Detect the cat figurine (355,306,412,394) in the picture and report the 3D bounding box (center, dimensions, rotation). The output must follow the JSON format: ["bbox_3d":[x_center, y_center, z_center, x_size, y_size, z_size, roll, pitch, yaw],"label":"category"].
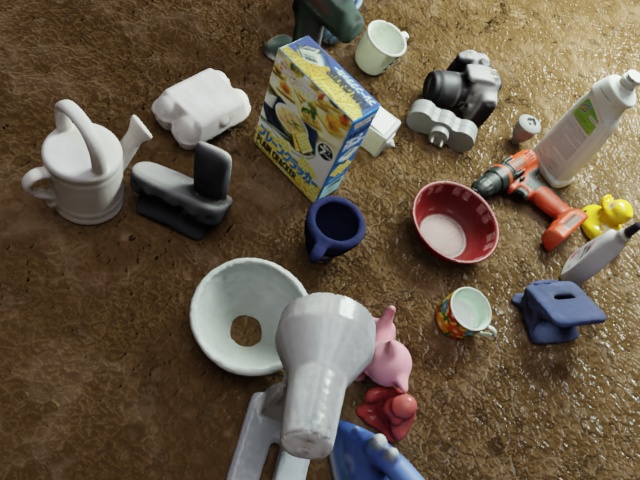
[{"bbox_3d":[0.091,0.154,0.798,0.067,0.117,0.128,14,58,-10],"label":"cat figurine"}]

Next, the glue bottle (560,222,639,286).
[{"bbox_3d":[0.480,0.016,0.971,0.037,0.173,0.078,36,57,5],"label":"glue bottle"}]

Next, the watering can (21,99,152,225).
[{"bbox_3d":[-0.313,-0.115,0.773,0.101,0.194,0.173,31,57,1],"label":"watering can"}]

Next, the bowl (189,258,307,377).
[{"bbox_3d":[-0.096,0.114,0.785,0.168,0.074,0.167,8,59,-14],"label":"bowl"}]

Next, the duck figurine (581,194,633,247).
[{"bbox_3d":[0.551,-0.037,1.077,0.078,0.086,0.104,-15,67,-25],"label":"duck figurine"}]

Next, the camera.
[{"bbox_3d":[0.278,-0.316,1.139,0.137,0.100,0.143,4,60,-16],"label":"camera"}]

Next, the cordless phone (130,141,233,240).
[{"bbox_3d":[-0.191,-0.095,0.807,0.147,0.185,0.094,21,57,-5],"label":"cordless phone"}]

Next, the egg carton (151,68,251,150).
[{"bbox_3d":[-0.193,-0.216,0.945,0.107,0.069,0.150,44,58,9],"label":"egg carton"}]

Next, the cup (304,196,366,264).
[{"bbox_3d":[0.008,0.003,0.870,0.091,0.095,0.118,30,57,1],"label":"cup"}]

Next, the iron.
[{"bbox_3d":[0.101,0.316,0.694,0.119,0.141,0.258,-27,73,-29],"label":"iron"}]

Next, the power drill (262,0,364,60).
[{"bbox_3d":[-0.035,-0.406,1.022,0.229,0.208,0.076,39,57,6],"label":"power drill"}]

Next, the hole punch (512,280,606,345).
[{"bbox_3d":[0.390,0.109,0.938,0.109,0.091,0.101,-3,62,-20],"label":"hole punch"}]

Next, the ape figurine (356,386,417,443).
[{"bbox_3d":[0.100,0.230,0.773,0.076,0.092,0.077,-4,62,-20],"label":"ape figurine"}]

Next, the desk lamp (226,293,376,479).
[{"bbox_3d":[-0.019,0.191,0.683,0.118,0.213,0.203,19,57,-6],"label":"desk lamp"}]

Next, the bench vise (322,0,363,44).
[{"bbox_3d":[0.010,-0.521,1.096,0.122,0.219,0.207,-30,74,-30],"label":"bench vise"}]
